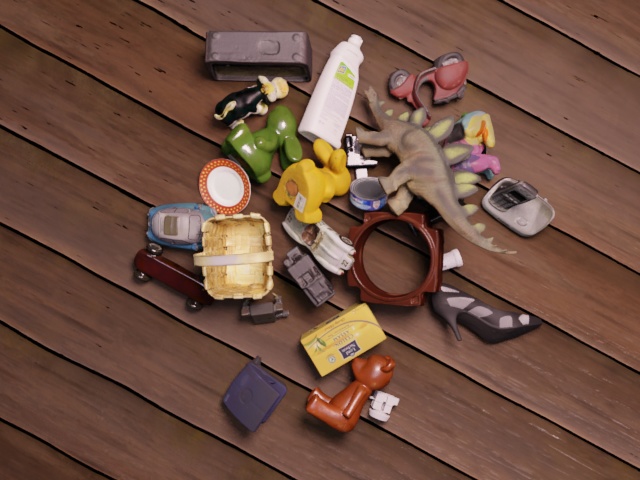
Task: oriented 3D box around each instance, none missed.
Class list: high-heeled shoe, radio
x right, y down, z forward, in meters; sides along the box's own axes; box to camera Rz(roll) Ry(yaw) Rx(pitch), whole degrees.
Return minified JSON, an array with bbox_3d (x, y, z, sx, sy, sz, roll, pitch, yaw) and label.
[{"bbox_3d":[0.374,0.153,1.222,0.249,0.086,0.145,-4,59,-17],"label":"high-heeled shoe"},{"bbox_3d":[-0.132,-0.397,1.170,0.230,0.131,0.073,0,90,0],"label":"radio"}]

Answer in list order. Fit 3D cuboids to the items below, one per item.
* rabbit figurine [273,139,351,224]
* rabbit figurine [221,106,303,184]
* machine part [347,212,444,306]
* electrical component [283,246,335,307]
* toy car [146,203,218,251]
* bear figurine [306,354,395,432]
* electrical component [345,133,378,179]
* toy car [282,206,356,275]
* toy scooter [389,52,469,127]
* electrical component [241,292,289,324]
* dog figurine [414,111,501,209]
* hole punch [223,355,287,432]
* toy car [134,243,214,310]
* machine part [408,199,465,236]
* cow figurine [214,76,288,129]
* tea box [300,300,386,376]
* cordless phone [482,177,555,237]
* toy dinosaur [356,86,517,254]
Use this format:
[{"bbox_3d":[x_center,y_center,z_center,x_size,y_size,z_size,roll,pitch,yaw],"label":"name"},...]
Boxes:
[{"bbox_3d":[0.000,-0.134,1.164,0.122,0.173,0.162,33,121,37],"label":"rabbit figurine"},{"bbox_3d":[-0.108,-0.219,1.184,0.159,0.121,0.170,43,75,-3],"label":"rabbit figurine"},{"bbox_3d":[0.163,0.039,1.167,0.202,0.087,0.200,3,91,22],"label":"machine part"},{"bbox_3d":[-0.025,0.076,1.184,0.058,0.115,0.134,-37,92,-1],"label":"electrical component"},{"bbox_3d":[-0.311,-0.034,1.190,0.162,0.103,0.109,5,90,-2],"label":"toy car"},{"bbox_3d":[0.072,0.318,1.186,0.132,0.120,0.196,32,89,3],"label":"bear figurine"},{"bbox_3d":[0.092,-0.180,1.215,0.075,0.048,0.119,1,89,1],"label":"electrical component"},{"bbox_3d":[-0.002,-0.004,1.177,0.202,0.056,0.073,42,113,30],"label":"toy car"},{"bbox_3d":[0.253,-0.330,1.199,0.184,0.075,0.135,-18,90,4],"label":"toy scooter"},{"bbox_3d":[-0.126,0.153,1.208,0.102,0.078,0.045,-10,64,5],"label":"electrical component"},{"bbox_3d":[0.276,-0.173,1.187,0.219,0.108,0.191,-12,91,3],"label":"dog figurine"},{"bbox_3d":[-0.149,0.349,1.203,0.116,0.092,0.142,35,94,3],"label":"hole punch"},{"bbox_3d":[-0.325,0.082,1.215,0.202,0.053,0.089,27,105,-1],"label":"toy car"},{"bbox_3d":[0.264,-0.055,1.207,0.139,0.084,0.039,-24,118,12],"label":"machine part"},{"bbox_3d":[-0.152,-0.309,1.179,0.167,0.098,0.068,-29,90,12],"label":"cow figurine"},{"bbox_3d":[0.051,0.217,1.209,0.170,0.068,0.098,-32,91,0],"label":"tea box"},{"bbox_3d":[0.444,-0.079,1.147,0.146,0.184,0.088,36,86,0],"label":"cordless phone"},{"bbox_3d":[0.213,-0.142,1.085,0.199,0.105,0.471,-28,68,7],"label":"toy dinosaur"}]
